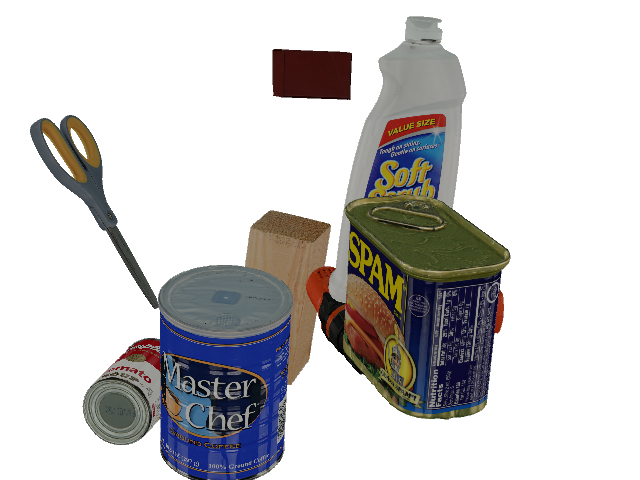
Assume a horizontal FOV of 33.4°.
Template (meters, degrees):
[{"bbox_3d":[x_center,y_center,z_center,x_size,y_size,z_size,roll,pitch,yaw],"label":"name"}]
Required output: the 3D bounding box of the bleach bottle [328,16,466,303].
[{"bbox_3d":[0.068,-0.067,0.928,0.102,0.251,0.068,7,18,5],"label":"bleach bottle"}]

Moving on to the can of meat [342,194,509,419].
[{"bbox_3d":[0.050,0.033,0.551,0.057,0.084,0.102,-6,24,-20],"label":"can of meat"}]

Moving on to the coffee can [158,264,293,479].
[{"bbox_3d":[-0.076,0.104,0.840,0.103,0.140,0.103,3,26,-2],"label":"coffee can"}]

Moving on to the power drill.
[{"bbox_3d":[0.092,0.073,1.116,0.187,0.057,0.184,-6,28,-15],"label":"power drill"}]

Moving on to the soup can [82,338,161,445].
[{"bbox_3d":[-0.175,0.142,1.010,0.068,0.068,0.102,0,16,12],"label":"soup can"}]

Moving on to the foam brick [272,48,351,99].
[{"bbox_3d":[-0.010,-0.180,1.158,0.078,0.051,0.053,0,11,-15],"label":"foam brick"}]

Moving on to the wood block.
[{"bbox_3d":[-0.054,0.075,1.440,0.090,0.206,0.090,14,21,12],"label":"wood block"}]

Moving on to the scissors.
[{"bbox_3d":[-0.201,-0.036,0.999,0.016,0.201,0.096,-24,26,19],"label":"scissors"}]
